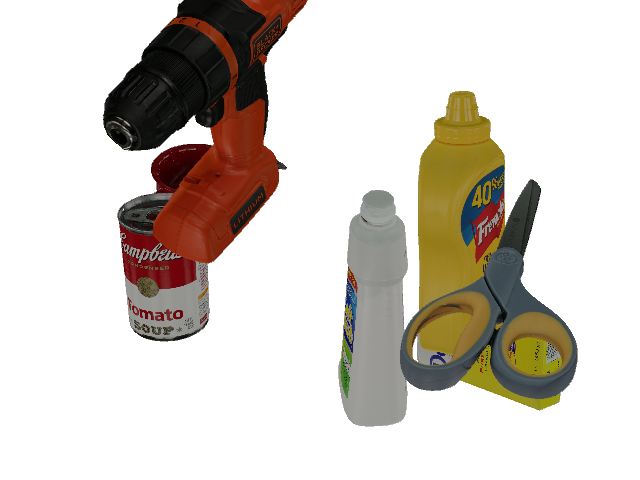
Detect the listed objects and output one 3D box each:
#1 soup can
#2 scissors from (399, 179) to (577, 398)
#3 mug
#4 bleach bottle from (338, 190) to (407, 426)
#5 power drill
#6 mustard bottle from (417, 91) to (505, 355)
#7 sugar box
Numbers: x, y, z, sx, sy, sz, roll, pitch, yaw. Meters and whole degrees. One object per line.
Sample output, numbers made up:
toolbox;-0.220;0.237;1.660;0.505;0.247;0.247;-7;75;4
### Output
soup can;-0.125;0.021;0.861;0.068;0.102;0.068;0;29;0
scissors;0.116;0.024;0.582;0.096;0.016;0.201;20;40;29
mug;-0.138;-0.037;1.106;0.117;0.081;0.093;-29;49;-35
bleach bottle;0.052;0.058;1.019;0.068;0.251;0.102;-3;37;-3
power drill;-0.071;-0.071;0.681;0.057;0.184;0.188;29;-37;14
mustard bottle;0.107;-0.017;0.804;0.058;0.192;0.096;10;24;33
sugar box;0.186;0.117;1.190;0.177;0.093;0.048;14;19;43
